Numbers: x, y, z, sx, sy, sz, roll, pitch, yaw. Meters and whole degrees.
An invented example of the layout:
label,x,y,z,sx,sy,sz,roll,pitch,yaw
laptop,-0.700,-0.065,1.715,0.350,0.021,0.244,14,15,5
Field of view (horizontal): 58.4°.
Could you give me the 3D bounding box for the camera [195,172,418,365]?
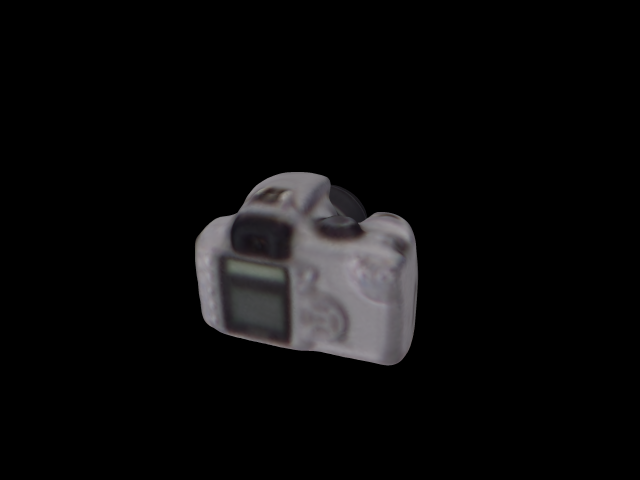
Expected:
label,x,y,z,sx,sy,sz,roll,pitch,yaw
camera,0.004,0.001,0.400,0.143,0.101,0.137,8,26,18
